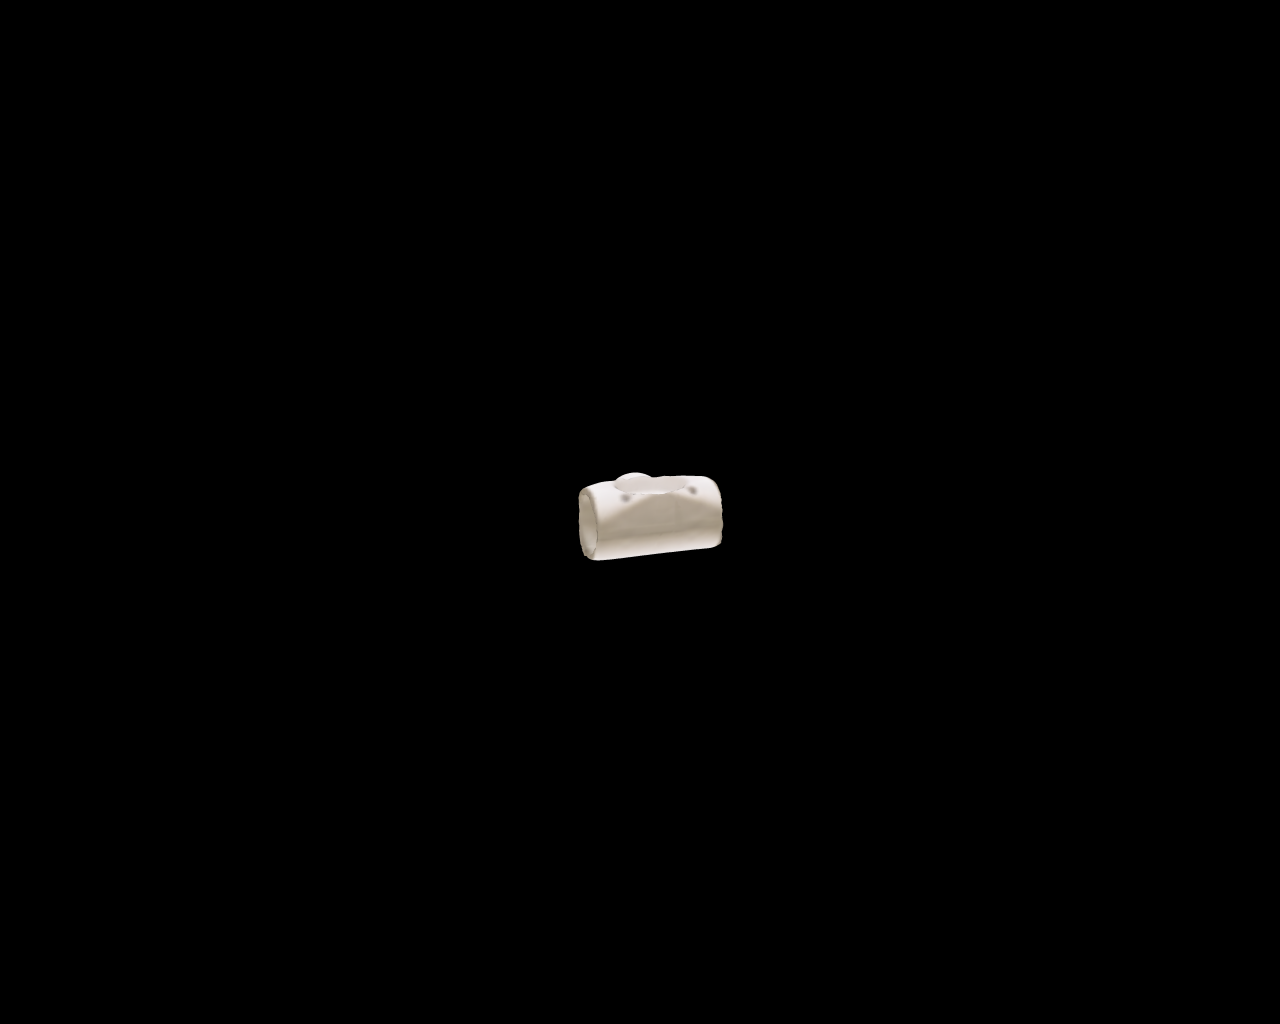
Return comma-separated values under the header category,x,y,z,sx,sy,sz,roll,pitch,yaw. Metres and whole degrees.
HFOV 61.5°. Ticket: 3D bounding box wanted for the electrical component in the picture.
category,x,y,z,sx,sy,sz,roll,pitch,yaw
electrical component,0.001,-0.003,0.650,0.077,0.044,0.079,-6,20,-16
